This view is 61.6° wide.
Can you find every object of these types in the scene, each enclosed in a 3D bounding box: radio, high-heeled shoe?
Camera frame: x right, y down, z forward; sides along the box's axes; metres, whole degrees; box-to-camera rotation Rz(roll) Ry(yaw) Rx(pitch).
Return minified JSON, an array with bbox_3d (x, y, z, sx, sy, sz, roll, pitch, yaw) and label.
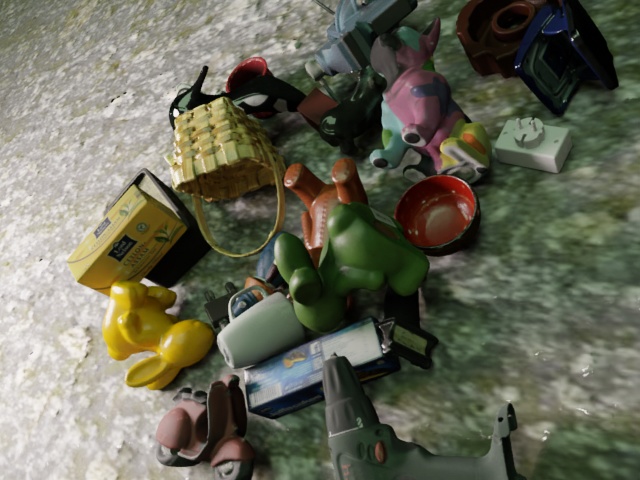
[{"bbox_3d":[-0.308,-0.023,0.998,0.131,0.073,0.230,-47,49,0],"label":"radio"},{"bbox_3d":[-0.137,-0.222,0.959,0.145,0.248,0.086,-60,33,34],"label":"high-heeled shoe"}]

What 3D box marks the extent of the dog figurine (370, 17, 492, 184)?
[{"bbox_3d":[0.154,-0.197,0.750,0.108,0.191,0.219,142,142,-59],"label":"dog figurine"}]

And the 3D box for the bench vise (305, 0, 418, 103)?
[{"bbox_3d":[0.056,-0.366,0.956,0.223,0.128,0.241,-49,28,10],"label":"bench vise"}]

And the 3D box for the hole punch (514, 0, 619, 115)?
[{"bbox_3d":[0.323,-0.244,0.711,0.092,0.142,0.116,-29,36,46],"label":"hole punch"}]

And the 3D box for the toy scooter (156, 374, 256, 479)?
[{"bbox_3d":[-0.152,0.243,0.724,0.184,0.075,0.135,-1,82,40],"label":"toy scooter"}]

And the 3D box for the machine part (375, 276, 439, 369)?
[{"bbox_3d":[0.109,0.091,0.681,0.039,0.084,0.139,-47,29,44],"label":"machine part"}]

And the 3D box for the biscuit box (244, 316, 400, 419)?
[{"bbox_3d":[-0.001,0.170,0.703,0.203,0.062,0.059,-26,53,17],"label":"biscuit box"}]

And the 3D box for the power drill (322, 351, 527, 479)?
[{"bbox_3d":[0.106,0.223,0.573,0.207,0.086,0.232,-12,71,16],"label":"power drill"}]

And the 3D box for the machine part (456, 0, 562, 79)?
[{"bbox_3d":[0.298,-0.327,0.817,0.179,0.056,0.179,-16,55,24],"label":"machine part"}]

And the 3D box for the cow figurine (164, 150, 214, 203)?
[{"bbox_3d":[-0.219,-0.137,1.019,0.098,0.068,0.168,-44,50,-6],"label":"cow figurine"}]

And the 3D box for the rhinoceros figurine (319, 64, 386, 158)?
[{"bbox_3d":[0.073,-0.221,0.855,0.190,0.112,0.073,-45,46,-8],"label":"rhinoceros figurine"}]

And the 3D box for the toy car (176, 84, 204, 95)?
[{"bbox_3d":[-0.205,-0.229,1.028,0.056,0.073,0.202,-45,69,6],"label":"toy car"}]

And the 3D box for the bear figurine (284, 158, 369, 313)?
[{"bbox_3d":[0.001,0.000,0.763,0.120,0.131,0.196,2,58,32],"label":"bear figurine"}]

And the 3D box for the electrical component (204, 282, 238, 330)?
[{"bbox_3d":[-0.145,0.107,0.842,0.063,0.021,0.094,-22,47,-16],"label":"electrical component"}]

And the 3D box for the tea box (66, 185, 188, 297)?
[{"bbox_3d":[-0.315,0.007,0.880,0.169,0.098,0.068,-49,50,2],"label":"tea box"}]

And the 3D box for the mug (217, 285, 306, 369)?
[{"bbox_3d":[-0.090,0.120,0.739,0.107,0.081,0.109,-27,79,-25],"label":"mug"}]

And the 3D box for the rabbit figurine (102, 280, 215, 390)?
[{"bbox_3d":[-0.252,0.152,0.841,0.173,0.121,0.162,13,72,16],"label":"rabbit figurine"}]

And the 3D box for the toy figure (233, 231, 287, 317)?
[{"bbox_3d":[-0.081,0.059,0.814,0.058,0.064,0.154,25,73,17],"label":"toy figure"}]

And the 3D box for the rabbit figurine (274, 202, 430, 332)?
[{"bbox_3d":[0.023,0.047,0.652,0.170,0.159,0.121,-54,43,19],"label":"rabbit figurine"}]
